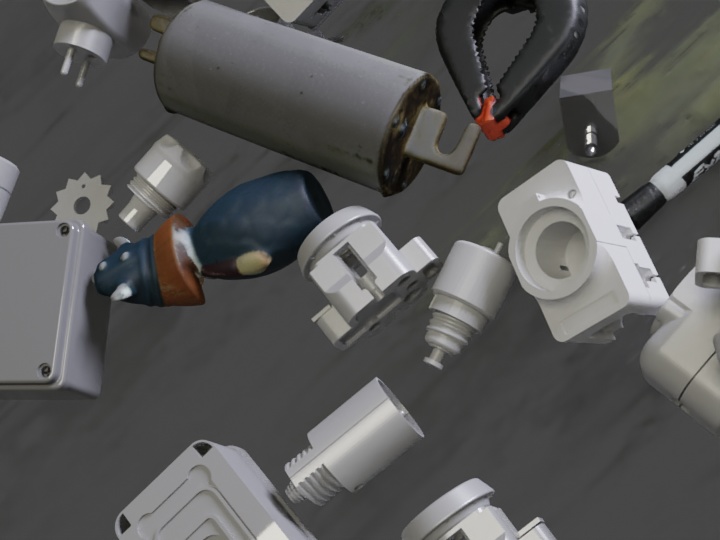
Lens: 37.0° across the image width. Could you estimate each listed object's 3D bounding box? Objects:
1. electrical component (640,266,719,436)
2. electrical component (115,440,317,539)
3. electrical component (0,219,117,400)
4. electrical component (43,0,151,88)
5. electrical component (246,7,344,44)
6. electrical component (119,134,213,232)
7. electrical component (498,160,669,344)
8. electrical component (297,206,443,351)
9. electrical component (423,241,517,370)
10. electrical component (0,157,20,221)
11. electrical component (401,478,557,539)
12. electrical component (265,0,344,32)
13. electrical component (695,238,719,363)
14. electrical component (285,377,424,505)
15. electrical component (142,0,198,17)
[{"bbox_3d":[0.193,0.030,0.562,0.059,0.054,0.095,41,88,24],"label":"electrical component"},{"bbox_3d":[-0.071,0.160,0.604,0.078,0.057,0.113,-44,66,1],"label":"electrical component"},{"bbox_3d":[-0.221,0.027,0.693,0.109,0.056,0.108,-2,73,17],"label":"electrical component"},{"bbox_3d":[-0.184,-0.163,0.729,0.043,0.077,0.079,11,77,20],"label":"electrical component"},{"bbox_3d":[-0.045,-0.149,0.773,0.079,0.077,0.043,-11,43,17],"label":"electrical component"},{"bbox_3d":[-0.129,-0.053,0.696,0.043,0.043,0.062,41,90,24],"label":"electrical component"},{"bbox_3d":[0.119,-0.009,0.588,0.050,0.056,0.089,-36,63,33],"label":"electrical component"},{"bbox_3d":[0.000,0.000,0.631,0.078,0.058,0.057,-40,69,2],"label":"electrical component"},{"bbox_3d":[0.059,0.020,0.615,0.040,0.040,0.078,24,82,23],"label":"electrical component"},{"bbox_3d":[-0.309,-0.053,0.748,0.138,0.052,0.073,13,78,21],"label":"electrical component"},{"bbox_3d":[0.059,0.148,0.567,0.078,0.058,0.057,-39,69,3],"label":"electrical component"},{"bbox_3d":[-0.009,-0.255,0.669,0.186,0.060,0.105,-44,86,17],"label":"electrical component"},{"bbox_3d":[0.197,0.018,0.503,0.078,0.058,0.057,4,72,19],"label":"electrical component"},{"bbox_3d":[-0.009,0.103,0.609,0.081,0.043,0.043,-40,66,3],"label":"electrical component"},{"bbox_3d":[-0.120,-0.221,0.745,0.043,0.043,0.081,11,77,20],"label":"electrical component"}]
